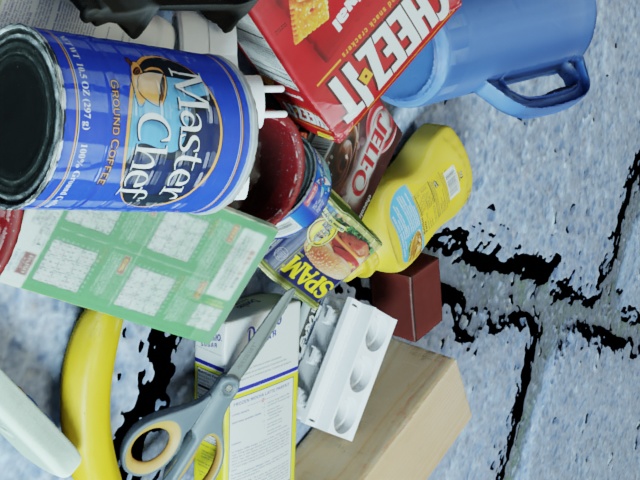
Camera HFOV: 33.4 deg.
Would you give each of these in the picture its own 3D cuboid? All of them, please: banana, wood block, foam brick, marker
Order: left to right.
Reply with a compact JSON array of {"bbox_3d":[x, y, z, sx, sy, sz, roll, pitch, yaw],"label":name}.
[{"bbox_3d":[-0.164,0.122,0.797,0.069,0.037,0.198,-4,105,-49],"label":"banana"},{"bbox_3d":[-0.019,0.084,0.985,0.020,0.020,0.121,32,76,-52],"label":"marker"},{"bbox_3d":[0.055,0.206,1.064,0.205,0.090,0.091,-47,134,-32],"label":"wood block"},{"bbox_3d":[0.088,0.054,1.085,0.051,0.053,0.078,-33,128,-41],"label":"foam brick"}]

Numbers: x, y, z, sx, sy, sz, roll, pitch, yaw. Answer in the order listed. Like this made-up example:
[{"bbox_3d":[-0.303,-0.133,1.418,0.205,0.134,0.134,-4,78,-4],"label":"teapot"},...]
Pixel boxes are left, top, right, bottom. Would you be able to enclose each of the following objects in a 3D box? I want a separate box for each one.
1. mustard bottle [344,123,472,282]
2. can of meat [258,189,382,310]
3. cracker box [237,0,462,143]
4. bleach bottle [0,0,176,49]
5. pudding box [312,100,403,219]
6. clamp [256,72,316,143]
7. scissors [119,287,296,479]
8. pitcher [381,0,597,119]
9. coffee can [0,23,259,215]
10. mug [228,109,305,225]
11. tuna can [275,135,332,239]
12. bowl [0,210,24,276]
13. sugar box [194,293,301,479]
[{"bbox_3d":[0.076,-0.025,1.037,0.191,0.058,0.096,-46,133,-33],"label":"mustard bottle"},{"bbox_3d":[-0.006,0.001,0.914,0.084,0.057,0.102,-42,141,7],"label":"can of meat"},{"bbox_3d":[0.005,-0.202,0.800,0.164,0.072,0.213,-49,137,-10],"label":"cracker box"},{"bbox_3d":[-0.203,-0.138,0.641,0.250,0.068,0.102,24,83,-50],"label":"bleach bottle"},{"bbox_3d":[0.024,-0.079,0.969,0.090,0.039,0.113,47,66,-49],"label":"pudding box"},{"bbox_3d":[-0.005,-0.180,0.898,0.164,0.036,0.210,-16,116,-47],"label":"clamp"},{"bbox_3d":[-0.094,0.120,0.855,0.096,0.016,0.202,16,100,-28],"label":"scissors"},{"bbox_3d":[0.153,-0.192,1.015,0.242,0.149,0.145,-23,123,-42],"label":"pitcher"},{"bbox_3d":[-0.121,-0.067,0.630,0.140,0.103,0.103,0,102,-46],"label":"coffee can"},{"bbox_3d":[-0.072,-0.047,0.820,0.093,0.082,0.117,-12,111,-49],"label":"mug"},{"bbox_3d":[-0.034,-0.044,0.868,0.033,0.086,0.086,42,69,-52],"label":"tuna can"},{"bbox_3d":[-0.253,-0.023,0.619,0.161,0.055,0.162,-21,118,-47],"label":"bowl"},{"bbox_3d":[-0.064,0.139,0.926,0.093,0.048,0.176,-13,109,-47],"label":"sugar box"}]
